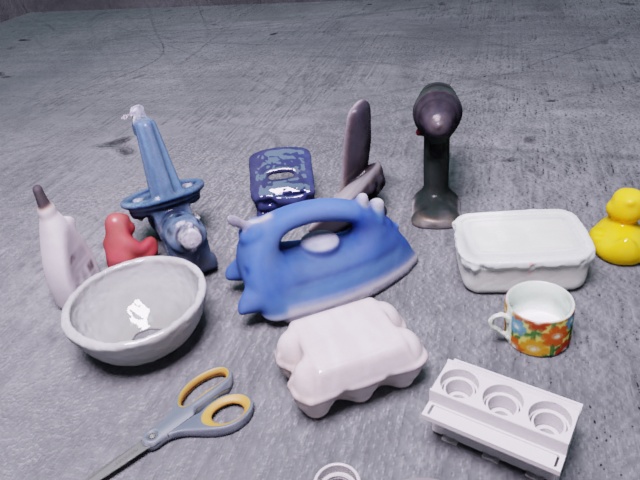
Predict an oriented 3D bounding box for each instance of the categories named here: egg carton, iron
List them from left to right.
[{"bbox_3d":[0.007,0.003,0.725,0.259,0.142,0.118,-16,34,-14],"label":"iron"},{"bbox_3d":[0.031,0.122,0.607,0.150,0.069,0.107,-16,35,-15],"label":"egg carton"}]

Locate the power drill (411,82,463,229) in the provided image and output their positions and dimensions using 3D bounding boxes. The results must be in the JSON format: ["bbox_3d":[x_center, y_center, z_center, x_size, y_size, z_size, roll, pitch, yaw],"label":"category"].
[{"bbox_3d":[0.171,-0.127,0.835,0.075,0.209,0.229,0,34,10],"label":"power drill"}]

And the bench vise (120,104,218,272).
[{"bbox_3d":[-0.202,-0.070,0.796,0.206,0.220,0.122,25,44,38],"label":"bench vise"}]

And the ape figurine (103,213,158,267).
[{"bbox_3d":[-0.278,0.002,0.816,0.077,0.092,0.076,11,37,24],"label":"ape figurine"}]

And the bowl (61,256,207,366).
[{"bbox_3d":[-0.211,0.094,0.682,0.167,0.075,0.167,-4,33,3],"label":"bowl"}]

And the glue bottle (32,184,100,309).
[{"bbox_3d":[-0.338,0.005,0.747,0.037,0.173,0.078,0,34,9],"label":"glue bottle"}]

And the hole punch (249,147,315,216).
[{"bbox_3d":[-0.058,-0.092,0.925,0.108,0.091,0.101,-7,33,-2],"label":"hole punch"}]

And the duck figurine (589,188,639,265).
[{"bbox_3d":[0.401,-0.025,0.756,0.077,0.086,0.105,7,35,19],"label":"duck figurine"}]

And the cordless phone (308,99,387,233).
[{"bbox_3d":[0.039,-0.100,0.836,0.094,0.185,0.148,8,36,21],"label":"cordless phone"}]
